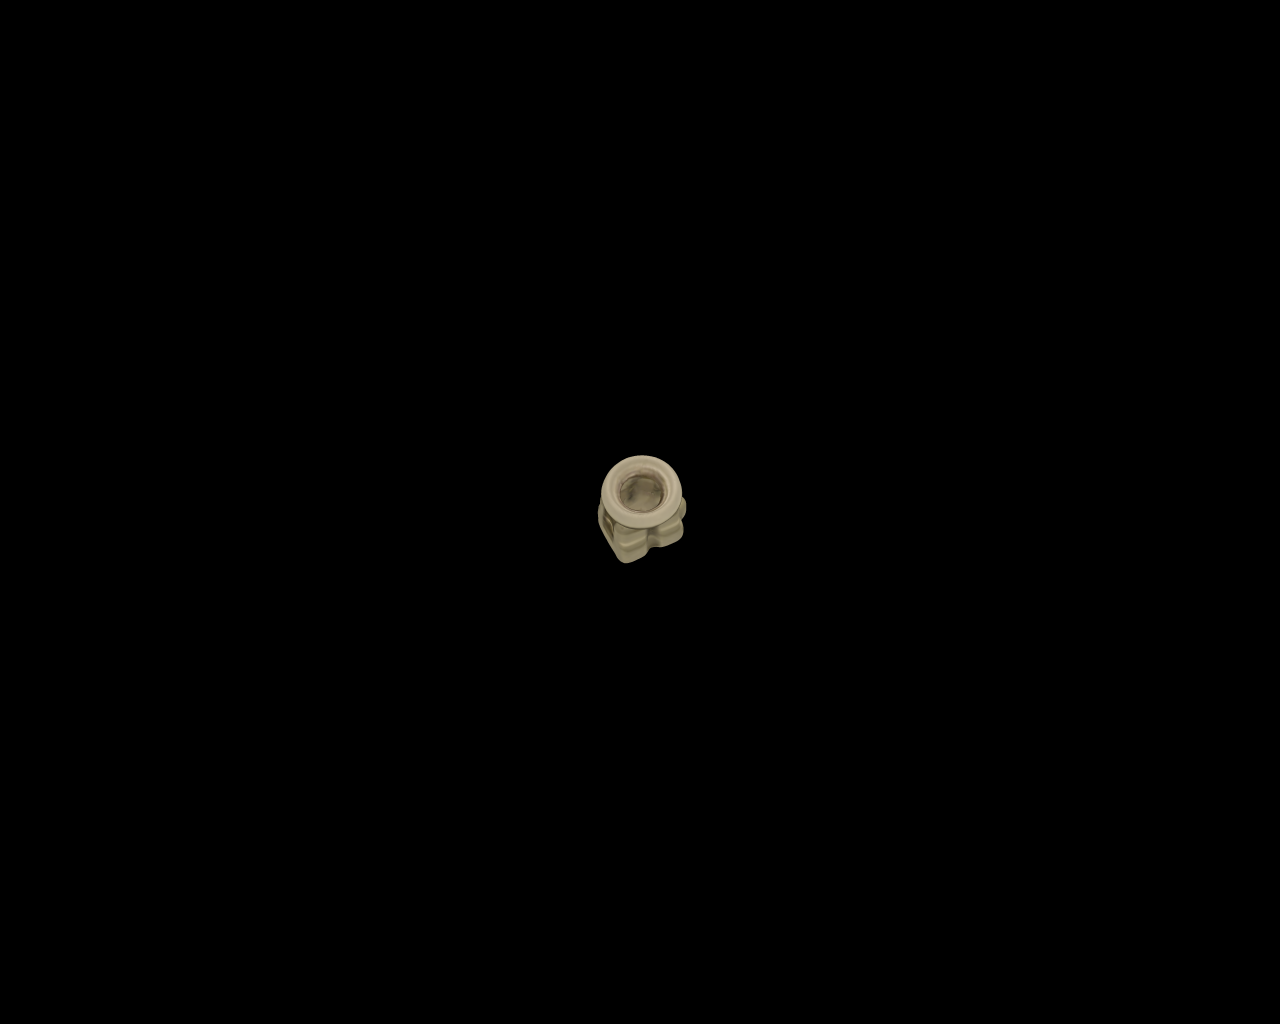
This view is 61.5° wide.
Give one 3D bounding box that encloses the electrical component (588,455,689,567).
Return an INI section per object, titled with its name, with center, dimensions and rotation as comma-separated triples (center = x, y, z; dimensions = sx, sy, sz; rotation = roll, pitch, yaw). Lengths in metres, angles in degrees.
[electrical component]
center = 0.001, -0.003, 0.650
dimensions = 0.066, 0.048, 0.055
rotation = -25, -27, -14
